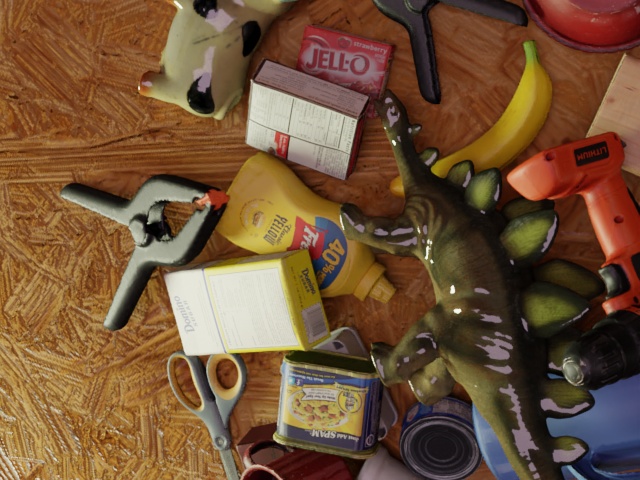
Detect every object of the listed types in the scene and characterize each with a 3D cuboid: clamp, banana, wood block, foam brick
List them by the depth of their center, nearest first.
[{"bbox_3d":[0.341,-0.080,0.921,0.206,0.090,0.090,25,107,10],"label":"wood block"},{"bbox_3d":[0.094,-0.214,0.994,0.171,0.039,0.120,43,104,10],"label":"clamp"},{"bbox_3d":[0.153,-0.094,1.005,0.198,0.037,0.070,-46,70,19],"label":"banana"},{"bbox_3d":[-0.174,0.001,1.088,0.210,0.036,0.164,-14,90,35],"label":"clamp"},{"bbox_3d":[-0.046,0.238,1.123,0.053,0.051,0.078,-14,97,18],"label":"foam brick"}]

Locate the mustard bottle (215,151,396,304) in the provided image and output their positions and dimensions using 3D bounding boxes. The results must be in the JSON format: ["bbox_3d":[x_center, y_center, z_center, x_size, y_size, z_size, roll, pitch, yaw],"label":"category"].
[{"bbox_3d":[-0.007,0.001,1.058,0.191,0.058,0.096,35,118,7],"label":"mustard bottle"}]

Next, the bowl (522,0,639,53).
[{"bbox_3d":[0.250,-0.244,0.933,0.162,0.055,0.162,3,103,15],"label":"bowl"}]

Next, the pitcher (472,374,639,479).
[{"bbox_3d":[0.265,0.156,0.960,0.243,0.149,0.145,-19,79,26],"label":"pitcher"}]

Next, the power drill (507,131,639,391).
[{"bbox_3d":[0.223,0.015,0.845,0.057,0.184,0.188,-34,77,49],"label":"power drill"}]

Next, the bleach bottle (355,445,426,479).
[{"bbox_3d":[0.142,0.311,1.077,0.251,0.068,0.103,28,113,8],"label":"bleach bottle"}]

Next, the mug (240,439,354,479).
[{"bbox_3d":[-0.027,0.241,1.045,0.117,0.081,0.093,44,131,29],"label":"mug"}]

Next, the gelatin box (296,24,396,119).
[{"bbox_3d":[0.021,-0.163,1.030,0.089,0.030,0.073,17,106,12],"label":"gelatin box"}]

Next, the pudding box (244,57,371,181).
[{"bbox_3d":[-0.013,-0.114,1.022,0.113,0.039,0.090,20,141,6],"label":"pudding box"}]

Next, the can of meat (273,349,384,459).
[{"bbox_3d":[0.010,0.155,1.024,0.102,0.057,0.084,8,101,15],"label":"can of meat"}]

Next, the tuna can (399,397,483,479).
[{"bbox_3d":[0.122,0.200,1.063,0.086,0.033,0.086,5,118,10],"label":"tuna can"}]

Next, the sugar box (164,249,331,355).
[{"bbox_3d":[-0.076,0.064,1.066,0.177,0.048,0.093,-6,101,45],"label":"sugar box"}]

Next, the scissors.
[{"bbox_3d":[-0.093,0.201,1.148,0.096,0.016,0.202,-30,92,20],"label":"scissors"}]
